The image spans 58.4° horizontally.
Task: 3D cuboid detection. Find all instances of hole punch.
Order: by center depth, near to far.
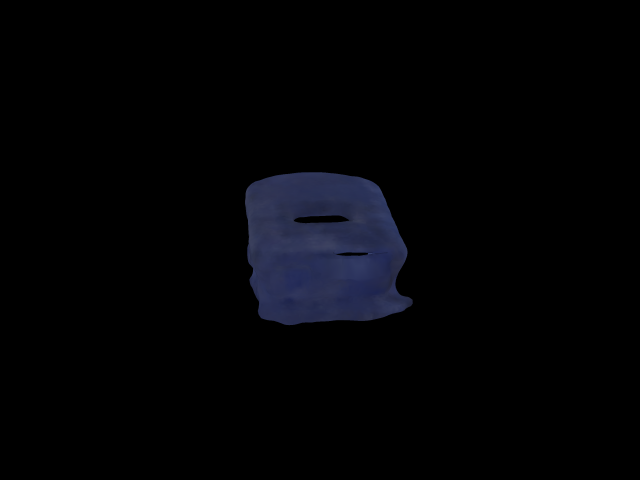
[{"bbox_3d":[0.004,0.001,0.400,0.109,0.091,0.101,-2,12,-11],"label":"hole punch"}]
